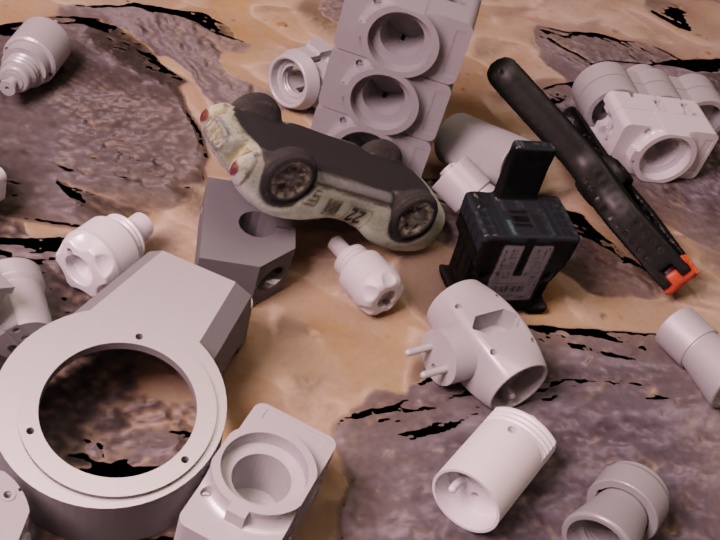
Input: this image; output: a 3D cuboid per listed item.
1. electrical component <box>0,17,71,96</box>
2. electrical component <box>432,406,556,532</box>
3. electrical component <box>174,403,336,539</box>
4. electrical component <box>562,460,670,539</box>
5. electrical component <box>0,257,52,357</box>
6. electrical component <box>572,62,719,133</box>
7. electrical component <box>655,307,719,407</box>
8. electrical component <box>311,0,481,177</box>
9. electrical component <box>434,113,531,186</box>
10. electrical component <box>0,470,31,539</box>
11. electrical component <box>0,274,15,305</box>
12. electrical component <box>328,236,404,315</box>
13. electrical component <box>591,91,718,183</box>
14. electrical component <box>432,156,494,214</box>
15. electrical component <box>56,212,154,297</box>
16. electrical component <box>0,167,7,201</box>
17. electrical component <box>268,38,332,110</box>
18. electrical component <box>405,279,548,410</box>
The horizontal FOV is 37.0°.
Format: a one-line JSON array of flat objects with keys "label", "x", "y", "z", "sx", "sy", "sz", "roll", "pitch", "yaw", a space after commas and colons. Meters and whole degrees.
[{"label": "electrical component", "x": -0.242, "y": -0.153, "z": 0.789, "sx": 0.040, "sy": 0.040, "sz": 0.078, "roll": 17, "pitch": 42, "yaw": -2}, {"label": "electrical component", "x": 0.082, "y": 0.110, "z": 0.626, "sx": 0.043, "sy": 0.043, "sz": 0.081, "roll": 35, "pitch": 44, "yaw": 17}, {"label": "electrical component", "x": -0.055, "y": 0.119, "z": 0.558, "sx": 0.050, "sy": 0.055, "sz": 0.089, "roll": 26, "pitch": 42, "yaw": 8}, {"label": "electrical component", "x": 0.148, "y": 0.142, "z": 0.616, "sx": 0.045, "sy": 0.045, "sz": 0.055, "roll": 35, "pitch": 44, "yaw": 17}, {"label": "electrical component", "x": -0.199, "y": 0.022, "z": 0.621, "sx": 0.040, "sy": 0.040, "sz": 0.046, "roll": -10, "pitch": 55, "yaw": -28}, {"label": "electrical component", "x": 0.254, "y": -0.159, "z": 0.965, "sx": 0.138, "sy": 0.052, "sz": 0.073, "roll": 4, "pitch": 44, "yaw": -17}, {"label": "electrical component", "x": 0.237, "y": 0.057, "z": 0.741, "sx": 0.044, "sy": 0.044, "sz": 0.065, "roll": -14, "pitch": 47, "yaw": -31}, {"label": "electrical component", "x": 0.021, "y": -0.138, "z": 0.785, "sx": 0.089, "sy": 0.150, "sz": 0.061, "roll": 18, "pitch": 41, "yaw": 0}, {"label": "electrical component", "x": 0.110, "y": -0.084, "z": 0.835, "sx": 0.079, "sy": 0.043, "sz": 0.077, "roll": 22, "pitch": 8, "yaw": -42}, {"label": "electrical component", "x": -0.192, "y": 0.131, "z": 0.500, "sx": 0.080, "sy": 0.051, "sz": 0.080, "roll": 10, "pitch": 43, "yaw": -10}, {"label": "electrical component", "x": -0.296, "y": -0.017, "z": 0.580, "sx": 0.186, "sy": 0.060, "sz": 0.105, "roll": 38, "pitch": 18, "yaw": 20}, {"label": "electrical component", "x": 0.000, "y": 0.000, "z": 0.720, "sx": 0.035, "sy": 0.035, "sz": 0.061, "roll": -18, "pitch": 51, "yaw": -34}, {"label": "electrical component", "x": 0.250, "y": -0.112, "z": 0.915, "sx": 0.089, "sy": 0.050, "sz": 0.055, "roll": 4, "pitch": 44, "yaw": -17}, {"label": "electrical component", "x": 0.085, "y": -0.050, "z": 0.782, "sx": 0.065, "sy": 0.044, "sz": 0.044, "roll": 47, "pitch": 46, "yaw": 3}, {"label": "electrical component", "x": -0.155, "y": -0.015, "z": 0.672, "sx": 0.043, "sy": 0.043, "sz": 0.062, "roll": 31, "pitch": 42, "yaw": 13}, {"label": "electrical component", "x": -0.270, "y": -0.059, "z": 0.667, "sx": 0.078, "sy": 0.058, "sz": 0.057, "roll": 31, "pitch": 40, "yaw": 13}, {"label": "electrical component", "x": -0.040, "y": -0.155, "z": 0.860, "sx": 0.066, "sy": 0.048, "sz": 0.055, "roll": 40, "pitch": 39, "yaw": 22}, {"label": "electrical component", "x": 0.066, "y": 0.051, "z": 0.683, "sx": 0.079, "sy": 0.043, "sz": 0.077, "roll": -12, "pitch": 50, "yaw": -31}]
